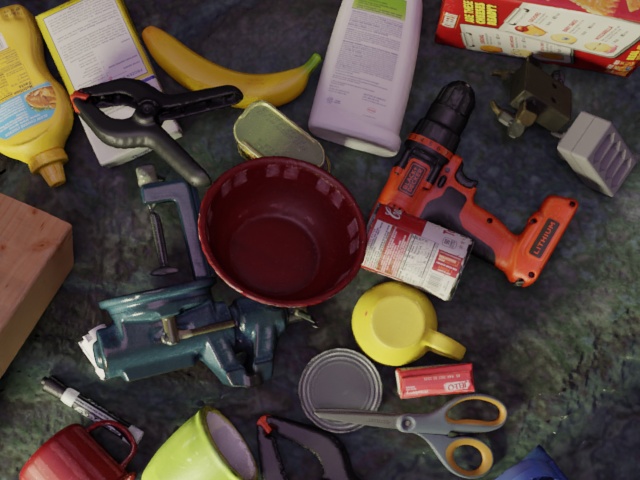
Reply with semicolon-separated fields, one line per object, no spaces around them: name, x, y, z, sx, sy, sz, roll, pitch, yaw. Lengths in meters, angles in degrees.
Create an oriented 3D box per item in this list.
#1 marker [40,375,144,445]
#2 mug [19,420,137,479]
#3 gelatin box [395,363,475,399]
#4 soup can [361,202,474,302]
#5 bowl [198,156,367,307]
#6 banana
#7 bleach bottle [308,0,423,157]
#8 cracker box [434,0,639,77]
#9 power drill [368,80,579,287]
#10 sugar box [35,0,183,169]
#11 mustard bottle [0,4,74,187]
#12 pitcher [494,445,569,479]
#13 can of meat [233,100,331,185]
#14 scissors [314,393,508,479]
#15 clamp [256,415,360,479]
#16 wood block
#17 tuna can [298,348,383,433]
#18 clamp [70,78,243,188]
marker;-0.239;0.177;1.115;0.121;0.020;0.020;31;86;4
mug;-0.238;0.232;1.077;0.081;0.093;0.117;43;80;10
gelatin box;0.114;0.141;1.070;0.073;0.089;0.030;-5;84;1
soup can;0.092;0.012;1.049;0.102;0.068;0.068;22;86;6
bowl;-0.039;0.001;1.020;0.162;0.055;0.162;6;60;-10
banana;-0.098;-0.178;1.133;0.198;0.037;0.069;11;91;7
bleach bottle;0.067;-0.221;1.121;0.102;0.068;0.251;17;83;3
cracker box;0.231;-0.234;1.065;0.213;0.164;0.072;11;83;3
power drill;0.167;-0.051;1.104;0.188;0.057;0.184;29;90;7
sugar box;-0.223;-0.173;1.135;0.093;0.048;0.176;-24;88;0
mustard bottle;-0.315;-0.145;1.128;0.096;0.058;0.191;-25;84;1
pitcher;0.159;0.314;1.030;0.243;0.145;0.149;-37;88;1
can of meat;-0.039;-0.093;1.101;0.102;0.084;0.057;39;87;5
scissors;0.096;0.203;1.081;0.201;0.016;0.096;-7;92;-12
clamp;0.015;0.257;1.089;0.164;0.036;0.210;-34;83;-1
wood block;-0.333;0.066;1.049;0.090;0.091;0.206;24;58;4
tuna can;0.021;0.154;1.100;0.086;0.034;0.086;0;85;2
clamp;-0.164;-0.129;1.084;0.171;0.039;0.120;23;58;7
